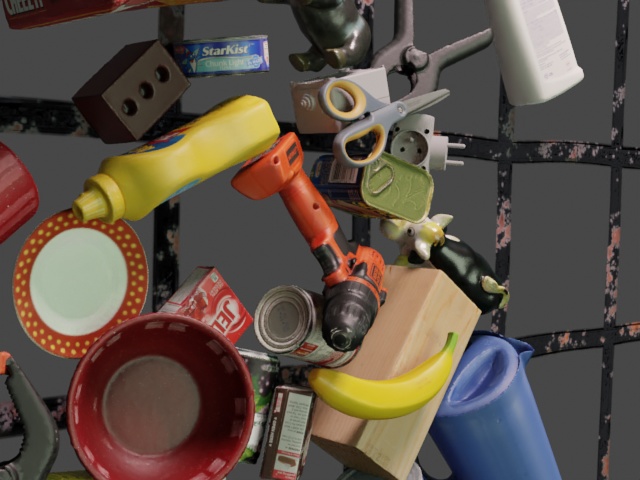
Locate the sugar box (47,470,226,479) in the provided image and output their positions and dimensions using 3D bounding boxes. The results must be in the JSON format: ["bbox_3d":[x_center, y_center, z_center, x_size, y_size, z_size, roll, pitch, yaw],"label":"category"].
[{"bbox_3d":[-0.166,0.248,0.945,0.175,0.048,0.093,7,87,-46],"label":"sugar box"}]

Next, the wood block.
[{"bbox_3d":[0.076,0.138,1.127,0.090,0.091,0.206,43,65,-36],"label":"wood block"}]

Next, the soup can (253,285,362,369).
[{"bbox_3d":[-0.010,0.086,1.043,0.102,0.069,0.068,24,76,-56],"label":"soup can"}]

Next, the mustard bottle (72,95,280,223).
[{"bbox_3d":[-0.130,-0.064,0.917,0.191,0.096,0.058,-33,106,-36],"label":"mustard bottle"}]

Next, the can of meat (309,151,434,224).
[{"bbox_3d":[0.051,-0.054,1.093,0.101,0.084,0.057,19,80,-42],"label":"can of meat"}]

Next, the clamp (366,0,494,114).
[{"bbox_3d":[0.110,-0.190,1.141,0.120,0.039,0.171,23,78,3],"label":"clamp"}]

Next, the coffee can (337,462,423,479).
[{"bbox_3d":[0.080,0.315,1.136,0.102,0.103,0.140,-38,118,-34],"label":"coffee can"}]

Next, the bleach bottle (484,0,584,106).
[{"bbox_3d":[0.237,-0.292,1.263,0.102,0.068,0.251,-32,112,-37],"label":"bleach bottle"}]

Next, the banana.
[{"bbox_3d":[0.064,0.139,1.031,0.197,0.037,0.069,-10,90,-42],"label":"banana"}]

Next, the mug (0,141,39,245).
[{"bbox_3d":[-0.276,-0.036,0.802,0.117,0.093,0.081,40,55,3],"label":"mug"}]

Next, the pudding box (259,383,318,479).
[{"bbox_3d":[-0.028,0.185,1.030,0.113,0.039,0.090,56,44,-82],"label":"pudding box"}]

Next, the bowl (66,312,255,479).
[{"bbox_3d":[-0.140,0.144,0.922,0.162,0.055,0.162,2,83,-19],"label":"bowl"}]

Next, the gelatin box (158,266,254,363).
[{"bbox_3d":[-0.112,0.079,0.991,0.089,0.030,0.073,-50,124,-28],"label":"gelatin box"}]

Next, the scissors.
[{"bbox_3d":[0.062,-0.140,1.054,0.096,0.016,0.201,56,45,-13],"label":"scissors"}]

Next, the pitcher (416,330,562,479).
[{"bbox_3d":[0.190,0.237,1.227,0.144,0.149,0.242,-58,132,-42],"label":"pitcher"}]

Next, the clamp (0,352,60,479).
[{"bbox_3d":[-0.247,0.196,0.847,0.164,0.036,0.210,10,82,-18],"label":"clamp"}]

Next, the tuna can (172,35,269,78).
[{"bbox_3d":[-0.088,-0.164,0.956,0.085,0.086,0.034,-13,104,-41],"label":"tuna can"}]

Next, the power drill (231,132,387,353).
[{"bbox_3d":[-0.007,0.001,0.992,0.187,0.057,0.184,57,16,-12],"label":"power drill"}]

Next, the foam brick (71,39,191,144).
[{"bbox_3d":[-0.162,-0.127,0.914,0.078,0.051,0.053,-52,124,-26],"label":"foam brick"}]

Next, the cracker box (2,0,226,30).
[{"bbox_3d":[-0.127,-0.223,0.863,0.213,0.164,0.072,-21,105,-40],"label":"cracker box"}]
